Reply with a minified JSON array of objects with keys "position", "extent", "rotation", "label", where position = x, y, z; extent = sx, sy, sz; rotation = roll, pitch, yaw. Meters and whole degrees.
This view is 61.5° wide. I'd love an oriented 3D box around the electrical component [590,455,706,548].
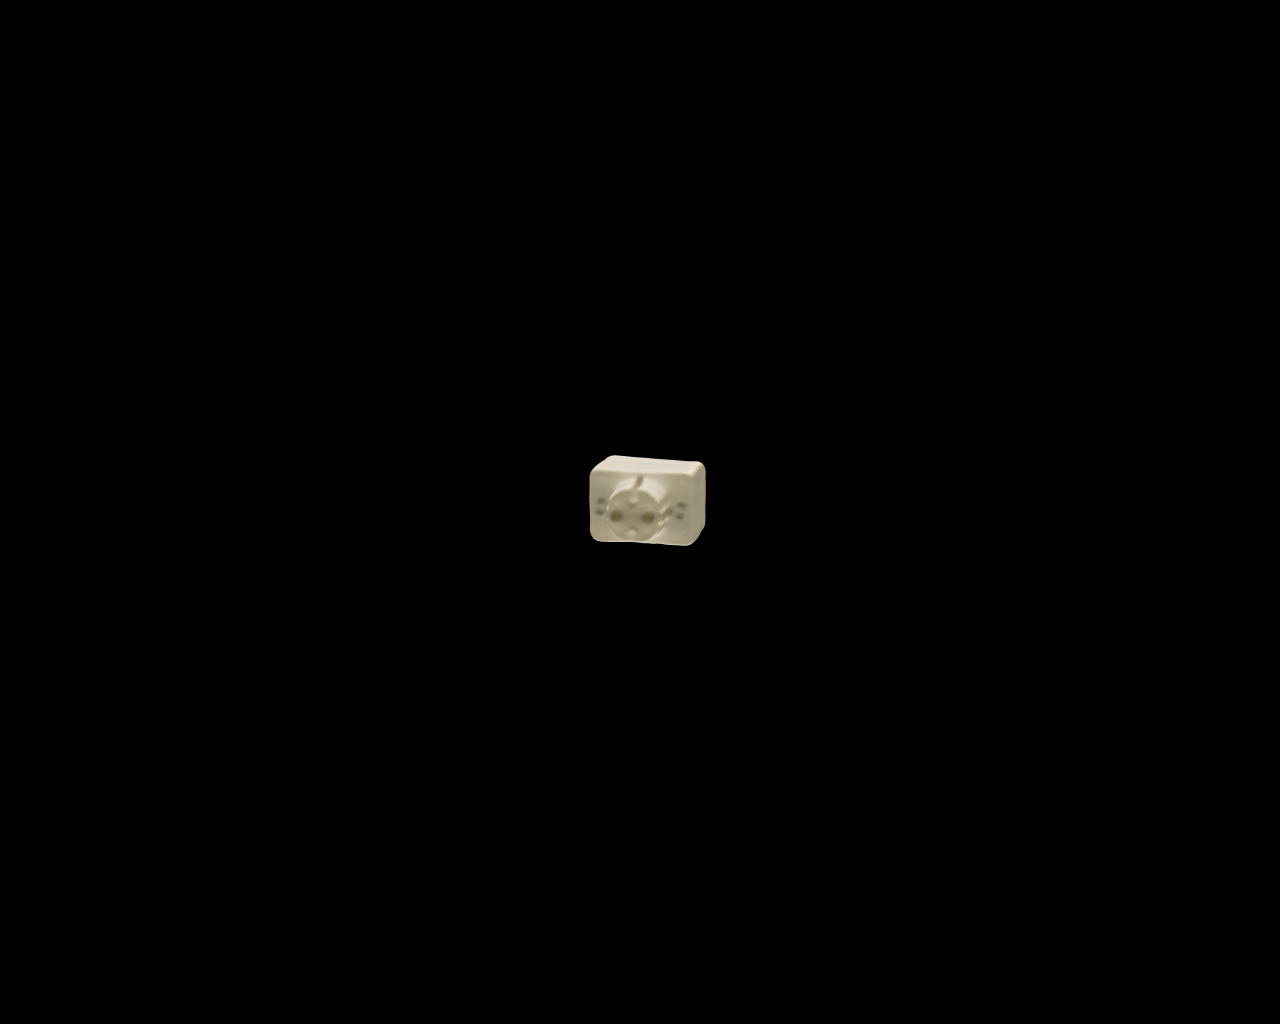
[{"position":[0.001,-0.003,0.650],"extent":[0.066,0.047,0.077],"rotation":[4,16,14],"label":"electrical component"}]
